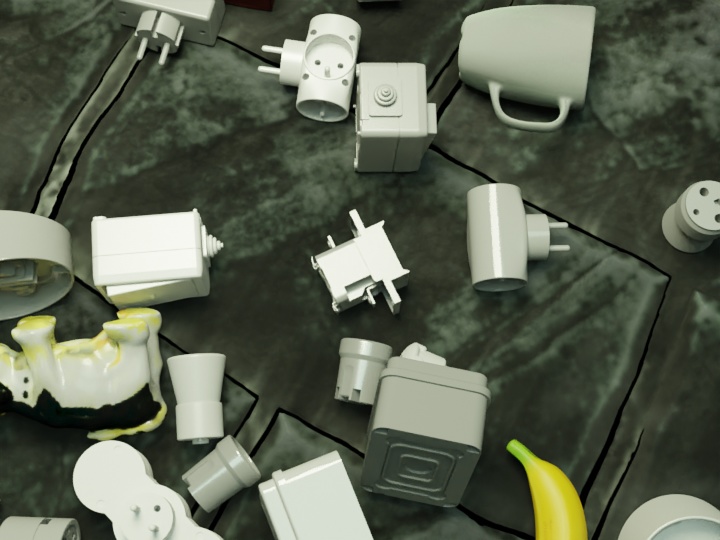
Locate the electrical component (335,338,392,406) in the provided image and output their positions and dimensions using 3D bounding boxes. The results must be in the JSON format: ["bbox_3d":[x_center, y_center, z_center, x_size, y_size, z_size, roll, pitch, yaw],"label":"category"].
[{"bbox_3d":[0.001,0.078,0.820,0.040,0.040,0.046,10,79,1],"label":"electrical component"}]

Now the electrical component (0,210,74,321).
[{"bbox_3d":[-0.265,-0.002,0.805,0.099,0.099,0.064,-2,68,-3],"label":"electrical component"}]

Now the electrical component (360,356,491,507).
[{"bbox_3d":[0.045,0.117,0.770,0.078,0.113,0.057,11,56,1],"label":"electrical component"}]

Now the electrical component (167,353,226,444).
[{"bbox_3d":[-0.122,0.098,0.810,0.044,0.044,0.065,-4,79,-3],"label":"electrical component"}]

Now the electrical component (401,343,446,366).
[{"bbox_3d":[0.056,0.087,0.817,0.062,0.048,0.048,24,75,-2],"label":"electrical component"}]

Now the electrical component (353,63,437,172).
[{"bbox_3d":[0.027,-0.121,0.847,0.061,0.096,0.061,0,74,-2],"label":"electrical component"}]

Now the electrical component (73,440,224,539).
[{"bbox_3d":[-0.150,0.179,0.768,0.138,0.073,0.052,44,77,10],"label":"electrical component"}]

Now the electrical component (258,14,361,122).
[{"bbox_3d":[-0.043,-0.169,0.885,0.079,0.044,0.077,8,74,0],"label":"electrical component"}]

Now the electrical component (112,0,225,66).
[{"bbox_3d":[-0.163,-0.205,0.890,0.083,0.047,0.075,14,74,2],"label":"electrical component"}]

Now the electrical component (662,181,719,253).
[{"bbox_3d":[0.270,-0.042,0.855,0.045,0.055,0.045,1,74,-2],"label":"electrical component"}]

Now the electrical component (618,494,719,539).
[{"bbox_3d":[0.240,0.219,0.788,0.099,0.064,0.099,0,87,2],"label":"electrical component"}]

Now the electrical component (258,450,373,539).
[{"bbox_3d":[-0.032,0.177,0.753,0.057,0.113,0.078,-20,76,-10],"label":"electrical component"}]

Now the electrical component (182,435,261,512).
[{"bbox_3d":[-0.103,0.151,0.796,0.046,0.040,0.040,-37,79,-5],"label":"electrical component"}]

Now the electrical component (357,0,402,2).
[{"bbox_3d":[0.030,-0.295,0.919,0.074,0.052,0.138,-3,75,-2],"label":"electrical component"}]

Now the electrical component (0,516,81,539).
[{"bbox_3d":[-0.232,0.204,0.769,0.047,0.055,0.055,5,74,4],"label":"electrical component"}]

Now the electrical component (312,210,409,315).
[{"bbox_3d":[0.000,0.000,0.841,0.064,0.042,0.081,-25,76,-5],"label":"electrical component"}]

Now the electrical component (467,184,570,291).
[{"bbox_3d":[0.126,-0.026,0.851,0.079,0.043,0.077,-1,74,-2],"label":"electrical component"}]

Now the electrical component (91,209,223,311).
[{"bbox_3d":[-0.153,-0.006,0.827,0.096,0.061,0.061,-5,74,-3],"label":"electrical component"}]
